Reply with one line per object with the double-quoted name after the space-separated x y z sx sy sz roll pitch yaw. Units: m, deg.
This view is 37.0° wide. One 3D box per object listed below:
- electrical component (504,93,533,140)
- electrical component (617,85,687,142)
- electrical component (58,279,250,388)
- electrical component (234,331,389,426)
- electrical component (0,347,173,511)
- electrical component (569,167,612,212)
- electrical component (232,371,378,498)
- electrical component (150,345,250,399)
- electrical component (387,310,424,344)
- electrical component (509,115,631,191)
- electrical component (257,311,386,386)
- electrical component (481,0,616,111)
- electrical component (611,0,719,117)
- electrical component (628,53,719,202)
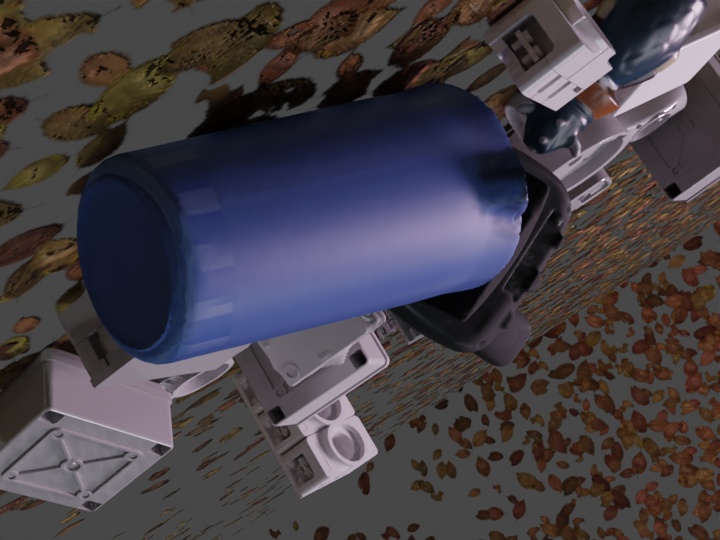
0.145 -0.125 0.822 0.055 0.048 0.066 -39 168 -5 "electrical component"
0.257 -0.145 1.011 0.077 0.044 0.079 -29 167 -11 "electrical component"
-0.119 0.024 0.727 0.089 0.061 0.150 -36 167 18 "electrical component"
-0.049 0.064 0.938 0.109 0.108 0.056 -35 164 15 "electrical component"
-0.210 0.119 0.783 0.109 0.056 0.109 26 126 -38 "electrical component"
0.187 -0.083 1.045 0.095 0.059 0.054 -35 167 15 "electrical component"
-0.057 0.158 1.175 0.062 0.150 0.089 -40 165 36 "electrical component"
-0.136 0.062 0.843 0.089 0.055 0.050 -30 167 -7 "electrical component"
0.065 0.010 0.856 0.089 0.055 0.050 -26 166 -23 "electrical component"
0.165 -0.106 0.905 0.108 0.060 0.108 -30 167 -8 "electrical component"
-0.043 0.034 0.864 0.100 0.099 0.048 -37 179 19 "electrical component"
0.126 -0.144 0.695 0.056 0.050 0.089 -37 166 20 "electrical component"
0.233 -0.174 0.835 0.100 0.048 0.099 -26 166 -24 "electrical component"
0.323 -0.139 1.046 0.109 0.108 0.056 -39 163 30 "electrical component"
